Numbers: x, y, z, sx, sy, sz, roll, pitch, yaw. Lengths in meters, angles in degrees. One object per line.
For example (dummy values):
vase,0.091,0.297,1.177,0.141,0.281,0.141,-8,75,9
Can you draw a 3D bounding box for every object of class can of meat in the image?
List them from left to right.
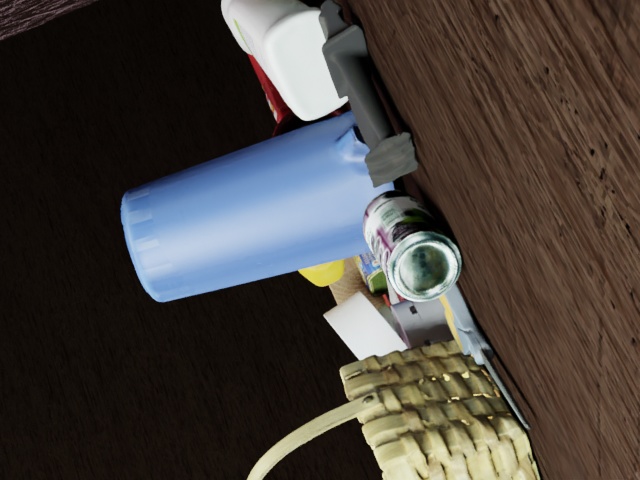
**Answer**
can of meat,0.060,0.008,1.167,0.102,0.057,0.084,69,176,-72

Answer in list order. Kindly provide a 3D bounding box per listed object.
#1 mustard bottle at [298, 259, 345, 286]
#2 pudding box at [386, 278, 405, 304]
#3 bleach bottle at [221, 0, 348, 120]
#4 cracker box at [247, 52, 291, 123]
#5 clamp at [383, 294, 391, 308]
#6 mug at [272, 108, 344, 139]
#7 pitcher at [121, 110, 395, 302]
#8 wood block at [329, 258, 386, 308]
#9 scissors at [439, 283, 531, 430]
mustard bottle,-0.008,0.002,1.178,0.191,0.058,0.096,-120,7,-80
pudding box,0.101,0.076,1.093,0.113,0.039,0.090,75,173,-67
bleach bottle,-0.048,-0.205,1.032,0.102,0.068,0.251,65,173,-34
cracker box,-0.031,-0.181,1.274,0.213,0.072,0.164,68,179,-67
clamp,0.130,0.151,1.226,0.164,0.036,0.210,71,174,-62
mug,0.010,-0.088,1.165,0.117,0.093,0.081,29,173,16
pitcher,-0.049,-0.021,0.982,0.145,0.243,0.149,-106,-1,-71
wood block,0.034,0.000,1.379,0.206,0.090,0.091,-115,1,-48
scissors,0.126,0.092,0.835,0.096,0.016,0.202,66,180,-46
